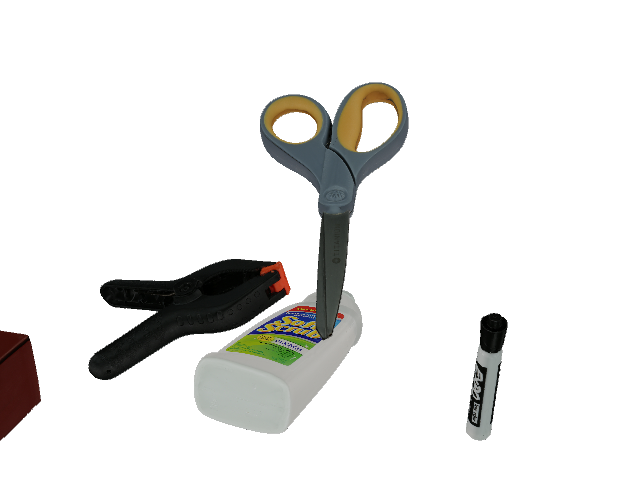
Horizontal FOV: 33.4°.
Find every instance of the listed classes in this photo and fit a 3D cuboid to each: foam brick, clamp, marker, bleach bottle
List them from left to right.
[{"bbox_3d":[-0.225,0.098,0.684,0.053,0.051,0.078,7,29,22],"label":"foam brick"},{"bbox_3d":[-0.111,0.059,0.869,0.171,0.039,0.120,-13,38,13],"label":"clamp"},{"bbox_3d":[-0.027,0.105,1.080,0.103,0.068,0.250,13,22,18],"label":"bleach bottle"},{"bbox_3d":[0.120,0.099,0.771,0.020,0.121,0.020,0,40,0],"label":"marker"}]

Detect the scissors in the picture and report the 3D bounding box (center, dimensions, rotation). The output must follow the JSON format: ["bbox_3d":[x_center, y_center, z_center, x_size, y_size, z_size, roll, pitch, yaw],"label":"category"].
[{"bbox_3d":[-0.008,-0.027,0.585,0.096,0.016,0.201,10,45,17],"label":"scissors"}]
